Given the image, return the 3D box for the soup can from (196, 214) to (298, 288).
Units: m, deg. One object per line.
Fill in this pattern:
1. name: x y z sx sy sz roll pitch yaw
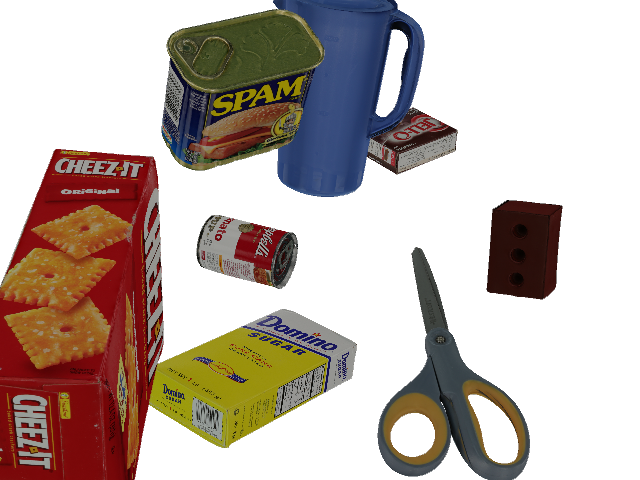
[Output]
1. soup can: -0.086 0.012 1.261 0.102 0.068 0.068 14 5 20

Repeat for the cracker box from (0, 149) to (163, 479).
1. cracker box: -0.135 0.070 0.612 0.072 0.164 0.213 4 34 -2

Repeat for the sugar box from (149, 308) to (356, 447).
1. sugar box: -0.057 0.117 0.948 0.093 0.048 0.175 24 31 32

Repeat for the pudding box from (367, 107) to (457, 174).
1. pudding box: 0.117 -0.137 1.460 0.113 0.039 0.090 -25 40 -30

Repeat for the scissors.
1. scissors: 0.061 0.076 0.671 0.096 0.016 0.202 -14 41 -14

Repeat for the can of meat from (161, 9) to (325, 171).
1. can of meat: -0.056 -0.100 0.724 0.101 0.057 0.084 -18 -30 -26

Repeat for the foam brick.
1. foam brick: 0.181 0.008 0.944 0.053 0.078 0.051 7 16 23

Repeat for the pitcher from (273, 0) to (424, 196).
1. pitcher: 0.022 -0.178 1.287 0.144 0.243 0.149 -7 28 -26
